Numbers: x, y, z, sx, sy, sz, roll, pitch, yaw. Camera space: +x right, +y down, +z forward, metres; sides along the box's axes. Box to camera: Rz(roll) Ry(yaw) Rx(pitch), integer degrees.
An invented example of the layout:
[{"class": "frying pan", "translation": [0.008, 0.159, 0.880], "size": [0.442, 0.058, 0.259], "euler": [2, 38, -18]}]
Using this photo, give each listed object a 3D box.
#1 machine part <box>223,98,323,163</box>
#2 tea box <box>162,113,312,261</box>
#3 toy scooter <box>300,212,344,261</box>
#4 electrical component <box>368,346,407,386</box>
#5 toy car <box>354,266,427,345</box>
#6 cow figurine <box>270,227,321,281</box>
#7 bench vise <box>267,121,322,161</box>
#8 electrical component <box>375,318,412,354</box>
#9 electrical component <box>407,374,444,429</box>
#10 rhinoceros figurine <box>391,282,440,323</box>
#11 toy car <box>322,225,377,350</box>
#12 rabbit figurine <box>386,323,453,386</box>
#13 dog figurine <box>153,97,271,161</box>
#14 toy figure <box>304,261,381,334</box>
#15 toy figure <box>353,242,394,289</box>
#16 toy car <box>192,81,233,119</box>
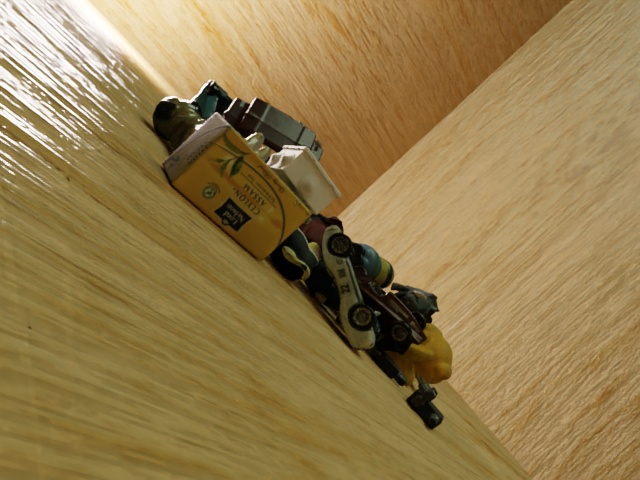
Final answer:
[{"class": "machine part", "translation": [-0.111, -0.169, 1.049], "size": [0.201, 0.087, 0.201], "euler": [30, -28, -13]}, {"class": "tea box", "translation": [-0.101, -0.063, 0.677], "size": [0.169, 0.098, 0.068], "euler": [44, 3, -40]}, {"class": "toy scooter", "translation": [-0.002, -0.003, 0.990], "size": [0.075, 0.135, 0.183], "euler": [12, -21, 23]}, {"class": "electrical component", "translation": [0.114, 0.212, 0.937], "size": [0.094, 0.021, 0.063], "euler": [46, 2, -6]}, {"class": "toy car", "translation": [0.107, 0.108, 0.949], "size": [0.202, 0.053, 0.089], "euler": [38, 21, 23]}, {"class": "cow figurine", "translation": [-0.064, -0.016, 0.803], "size": [0.167, 0.068, 0.098], "euler": [58, 8, -7]}, {"class": "bench vise", "translation": [-0.097, -0.177, 1.329], "size": [0.128, 0.241, 0.224], "euler": [51, 17, -17]}, {"class": "electrical component", "translation": [0.104, 0.147, 1.016], "size": [0.115, 0.058, 0.134], "euler": [24, 21, -34]}, {"class": "electrical component", "translation": [0.175, 0.263, 0.877], "size": [0.078, 0.045, 0.102], "euler": [47, 1, 25]}, {"class": "rhinoceros figurine", "translation": [0.199, 0.139, 1.138], "size": [0.112, 0.073, 0.190], "euler": [18, 1, 24]}, {"class": "toy car", "translation": [0.043, 0.072, 0.837], "size": [0.073, 0.056, 0.202], "euler": [61, 12, -73]}, {"class": "rabbit figurine", "translation": [0.176, 0.228, 1.094], "size": [0.173, 0.122, 0.162], "euler": [33, 14, -12]}, {"class": "dog figurine", "translation": [-0.188, -0.148, 0.797], "size": [0.191, 0.121, 0.172], "euler": [34, -3, 3]}, {"class": "toy figure", "translation": [0.038, 0.102, 0.899], "size": [0.154, 0.064, 0.058], "euler": [47, -13, 3]}, {"class": "toy figure", "translation": [0.096, 0.056, 1.100], "size": [0.089, 0.082, 0.180], "euler": [33, -4, 25]}, {"class": "toy car", "translation": [-0.247, -0.251, 1.142], "size": [0.109, 0.103, 0.161], "euler": [30, 60, -62]}]
